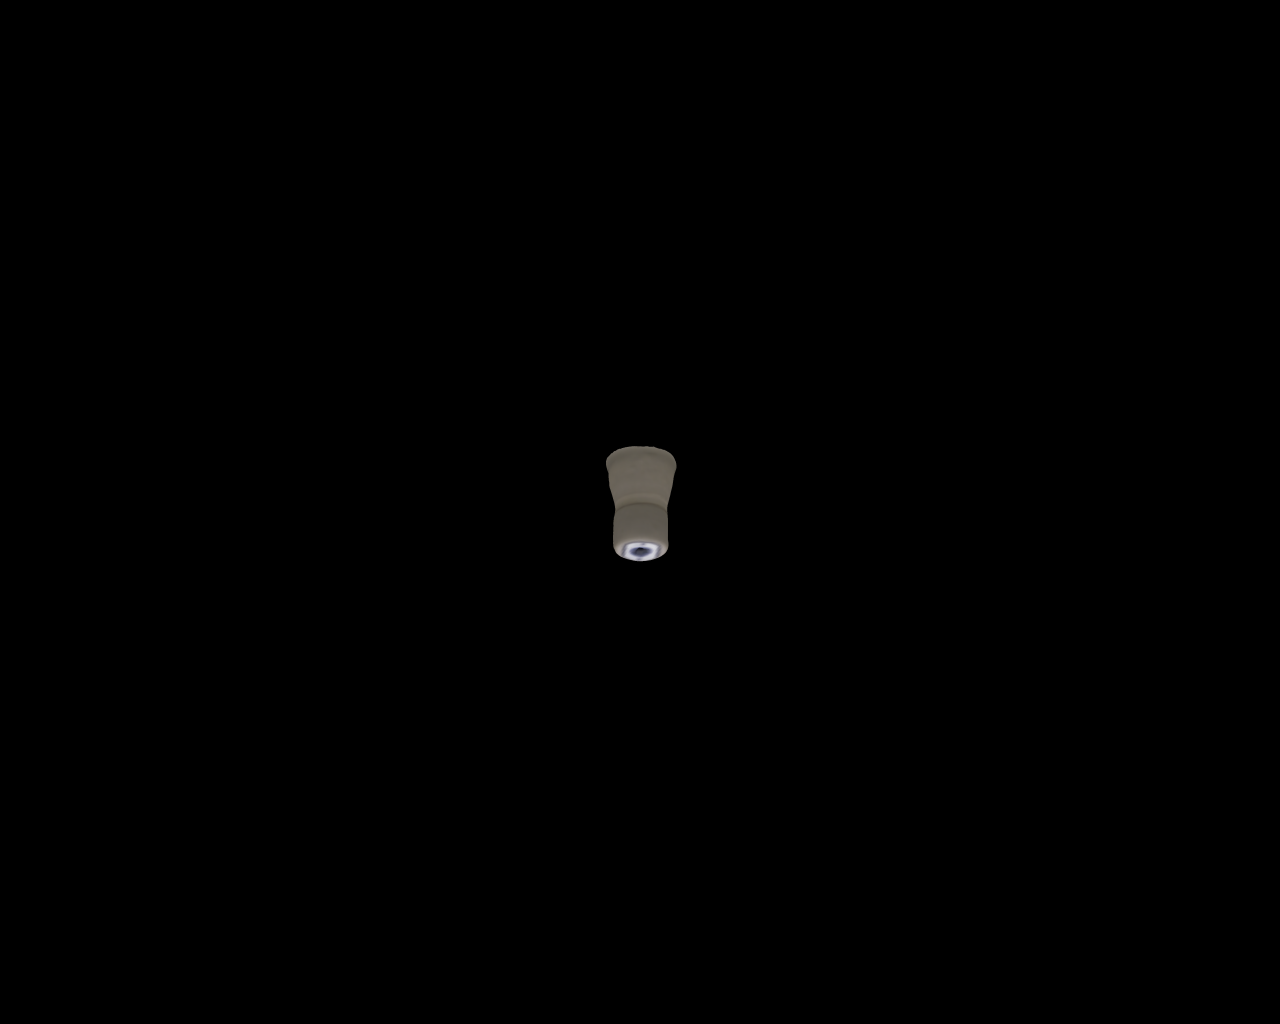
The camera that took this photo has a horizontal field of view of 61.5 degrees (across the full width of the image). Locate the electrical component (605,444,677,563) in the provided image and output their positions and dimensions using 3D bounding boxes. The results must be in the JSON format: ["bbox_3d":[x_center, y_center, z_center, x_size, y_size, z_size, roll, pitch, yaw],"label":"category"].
[{"bbox_3d":[0.001,-0.003,0.650,0.044,0.065,0.044,0,-27,0],"label":"electrical component"}]
